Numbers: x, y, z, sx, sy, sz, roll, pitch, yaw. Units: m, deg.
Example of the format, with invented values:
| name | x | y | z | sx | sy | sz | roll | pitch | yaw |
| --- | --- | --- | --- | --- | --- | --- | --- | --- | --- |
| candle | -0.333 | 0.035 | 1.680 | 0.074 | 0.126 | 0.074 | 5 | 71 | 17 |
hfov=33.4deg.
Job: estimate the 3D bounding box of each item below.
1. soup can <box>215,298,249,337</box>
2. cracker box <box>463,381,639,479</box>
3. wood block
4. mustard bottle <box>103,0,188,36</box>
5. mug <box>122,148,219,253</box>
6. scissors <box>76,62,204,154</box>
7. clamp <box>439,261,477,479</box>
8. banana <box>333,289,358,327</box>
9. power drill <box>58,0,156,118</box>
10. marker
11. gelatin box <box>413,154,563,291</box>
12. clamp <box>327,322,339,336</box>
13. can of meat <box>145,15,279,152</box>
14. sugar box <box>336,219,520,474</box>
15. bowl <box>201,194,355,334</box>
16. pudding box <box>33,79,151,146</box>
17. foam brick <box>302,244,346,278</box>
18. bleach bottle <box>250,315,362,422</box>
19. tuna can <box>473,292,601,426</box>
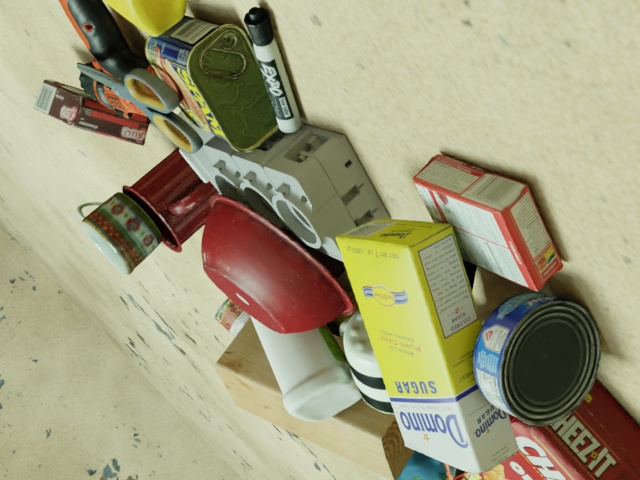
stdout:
| name | x | y | z | sx | sy | sz | roll | pitch | yaw |
| --- | --- | --- | --- | --- | --- | --- | --- | --- | --- |
| soup can | -0.070 | 0.107 | 1.305 | 0.102 | 0.068 | 0.068 | 43 | 162 | 11 |
| cracker box | 0.196 | 0.192 | 0.863 | 0.164 | 0.072 | 0.214 | 47 | 162 | 0 |
| wood block | 0.006 | 0.158 | 1.119 | 0.206 | 0.090 | 0.090 | 19 | 148 | 29 |
| mustard bottle | -0.187 | -0.242 | 0.848 | 0.192 | 0.058 | 0.096 | 38 | 159 | 29 |
| mug | -0.146 | -0.047 | 1.129 | 0.093 | 0.081 | 0.117 | 51 | 162 | -13 |
| scissors | -0.159 | -0.119 | 0.943 | 0.096 | 0.016 | 0.202 | 52 | 164 | -24 |
| clamp | 0.094 | 0.085 | 0.830 | 0.165 | 0.036 | 0.210 | -12 | 95 | 67 |
| banana | 0.058 | 0.097 | 1.038 | 0.198 | 0.037 | 0.069 | 40 | 161 | 23 |
| power drill | -0.225 | -0.203 | 1.027 | 0.185 | 0.057 | 0.187 | 20 | 150 | 54 |
| marker | -0.035 | -0.127 | 0.804 | 0.020 | 0.020 | 0.121 | 36 | 159 | 33 |
| gelatin box | 0.109 | -0.013 | 0.698 | 0.089 | 0.030 | 0.073 | 27 | 154 | 51 |
| clamp | 0.005 | 0.103 | 1.175 | 0.120 | 0.039 | 0.171 | 26 | 155 | 26 |
| can of meat | -0.086 | -0.129 | 0.860 | 0.084 | 0.057 | 0.102 | 29 | 155 | 51 |
| sugar box | 0.075 | 0.073 | 0.754 | 0.093 | 0.048 | 0.176 | 7 | 117 | 59 |
| bowl | -0.049 | 0.032 | 0.926 | 0.162 | 0.055 | 0.162 | 37 | 166 | 10 |
| pudding box | -0.252 | -0.141 | 1.180 | 0.089 | 0.039 | 0.114 | 15 | -171 | -40 |
| foam brick | -0.006 | 0.001 | 0.959 | 0.053 | 0.051 | 0.078 | 55 | 161 | -25 |
| bleach bottle | -0.045 | 0.052 | 1.048 | 0.251 | 0.068 | 0.102 | 62 | -173 | 23 |
| tuna can | 0.145 | 0.079 | 0.716 | 0.086 | 0.086 | 0.034 | 56 | 163 | -26 |
